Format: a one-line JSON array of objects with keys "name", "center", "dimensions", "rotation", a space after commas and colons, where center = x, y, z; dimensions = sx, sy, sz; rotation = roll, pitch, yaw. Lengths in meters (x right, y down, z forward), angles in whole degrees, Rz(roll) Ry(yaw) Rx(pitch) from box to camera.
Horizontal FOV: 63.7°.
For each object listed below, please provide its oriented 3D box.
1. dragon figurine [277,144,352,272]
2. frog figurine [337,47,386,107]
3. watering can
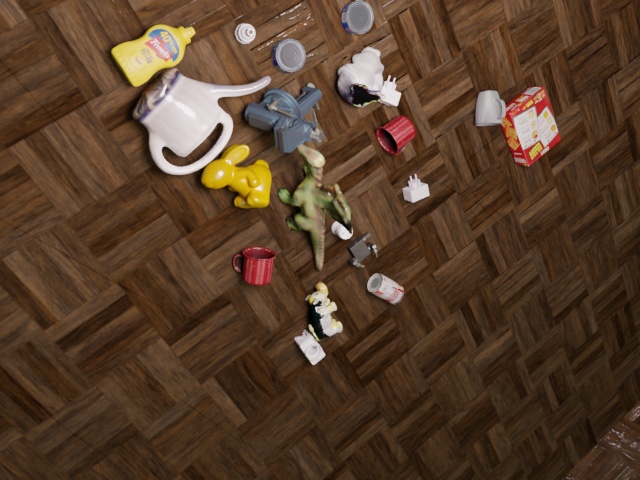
[{"name": "dragon figurine", "center": [0.004, -0.069, 1.380], "dimensions": [0.123, 0.244, 0.404], "rotation": [-27, 112, -22]}, {"name": "frog figurine", "center": [0.112, -0.456, 1.423], "dimensions": [0.137, 0.120, 0.162], "rotation": [6, 66, -19]}, {"name": "watering can", "center": [-0.294, -0.322, 1.237], "dimensions": [0.221, 0.105, 0.349], "rotation": [41, 85, -28]}]
